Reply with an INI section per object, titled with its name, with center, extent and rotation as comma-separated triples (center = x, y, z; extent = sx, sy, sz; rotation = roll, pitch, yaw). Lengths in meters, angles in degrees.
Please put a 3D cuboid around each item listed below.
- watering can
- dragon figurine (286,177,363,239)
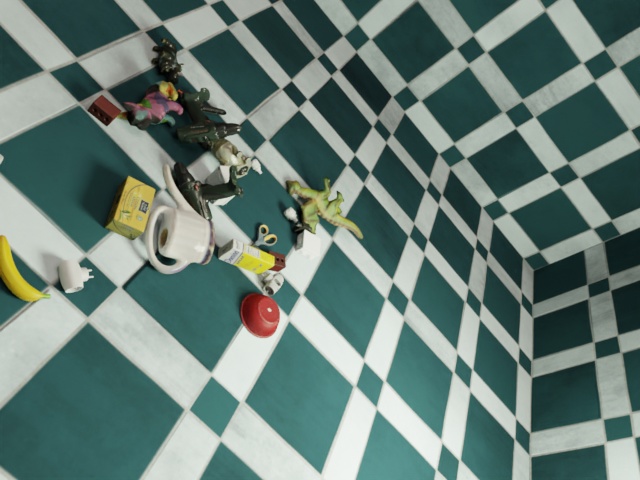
[watering can]
center = -0.433, -0.056, 1.629
extent = 0.223, 0.103, 0.353
rotation = 20, 64, -39
[dragon figurine]
center = 0.007, -0.111, 2.208
extent = 0.409, 0.120, 0.247
rotation = 51, 55, -4
